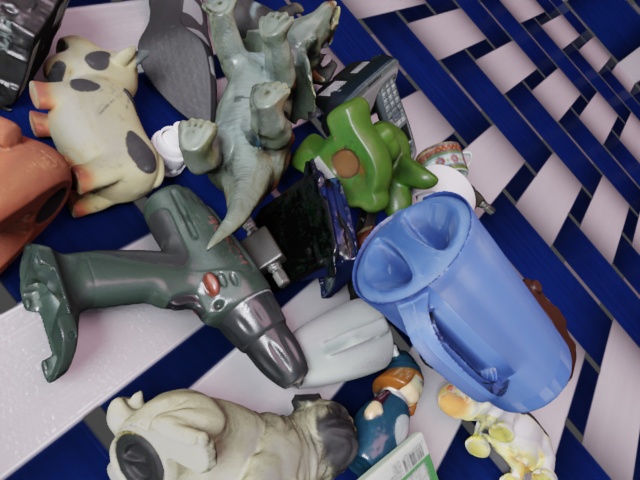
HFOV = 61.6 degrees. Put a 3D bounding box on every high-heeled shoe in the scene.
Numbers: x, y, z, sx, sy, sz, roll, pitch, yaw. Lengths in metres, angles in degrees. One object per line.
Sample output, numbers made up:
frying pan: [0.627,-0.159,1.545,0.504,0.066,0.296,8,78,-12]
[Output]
high-heeled shoe: [-0.169,-0.251,0.699,0.145,0.086,0.248,-21,93,-76]

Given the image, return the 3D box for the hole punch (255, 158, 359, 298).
hole punch: [-0.001,-0.002,0.608,0.092,0.116,0.142,17,52,-40]

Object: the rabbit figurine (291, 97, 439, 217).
rabbit figurine: [0.077,-0.109,0.694,0.159,0.121,0.170,44,36,7]

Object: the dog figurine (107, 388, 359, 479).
dog figurine: [-0.064,0.165,0.460,0.172,0.121,0.190,56,29,3]

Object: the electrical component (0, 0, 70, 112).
electrical component: [-0.289,-0.208,0.516,0.058,0.115,0.134,26,47,-28]

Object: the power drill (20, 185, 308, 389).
power drill: [-0.134,0.053,0.470,0.207,0.086,0.232,-14,63,-38]

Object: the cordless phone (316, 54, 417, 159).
cordless phone: [0.079,-0.170,0.817,0.146,0.089,0.184,-47,125,-28]

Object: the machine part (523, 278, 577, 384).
machine part: [0.304,0.138,0.792,0.179,0.056,0.179,20,51,-27]

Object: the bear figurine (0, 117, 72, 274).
bear figurine: [-0.300,-0.073,0.410,0.196,0.120,0.132,37,48,-10]

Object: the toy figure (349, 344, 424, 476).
toy figure: [0.075,0.180,0.577,0.058,0.064,0.154,28,46,12]

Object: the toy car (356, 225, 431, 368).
toy car: [0.115,0.064,0.643,0.202,0.053,0.089,50,45,-1]

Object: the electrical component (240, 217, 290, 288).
electrical component: [-0.073,0.020,0.572,0.094,0.063,0.021,58,0,20]

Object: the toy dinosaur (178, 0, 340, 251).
toy dinosaur: [-0.073,-0.131,0.615,0.131,0.192,0.405,5,63,13]

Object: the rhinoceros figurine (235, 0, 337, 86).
rhinoceros figurine: [-0.059,-0.299,0.797,0.190,0.073,0.112,28,46,-21]

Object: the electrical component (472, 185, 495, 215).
electrical component: [0.221,-0.051,0.855,0.102,0.078,0.045,41,20,-16]

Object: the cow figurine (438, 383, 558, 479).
cow figurine: [0.217,0.217,0.656,0.167,0.068,0.098,48,37,-6]

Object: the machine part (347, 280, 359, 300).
machine part: [0.090,0.057,0.691,0.139,0.039,0.084,10,48,-32]

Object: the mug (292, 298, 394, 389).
mug: [0.017,0.111,0.549,0.107,0.109,0.081,-17,82,-30]

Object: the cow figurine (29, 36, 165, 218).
cow figurine: [-0.217,-0.126,0.539,0.127,0.085,0.195,-17,70,-38]
